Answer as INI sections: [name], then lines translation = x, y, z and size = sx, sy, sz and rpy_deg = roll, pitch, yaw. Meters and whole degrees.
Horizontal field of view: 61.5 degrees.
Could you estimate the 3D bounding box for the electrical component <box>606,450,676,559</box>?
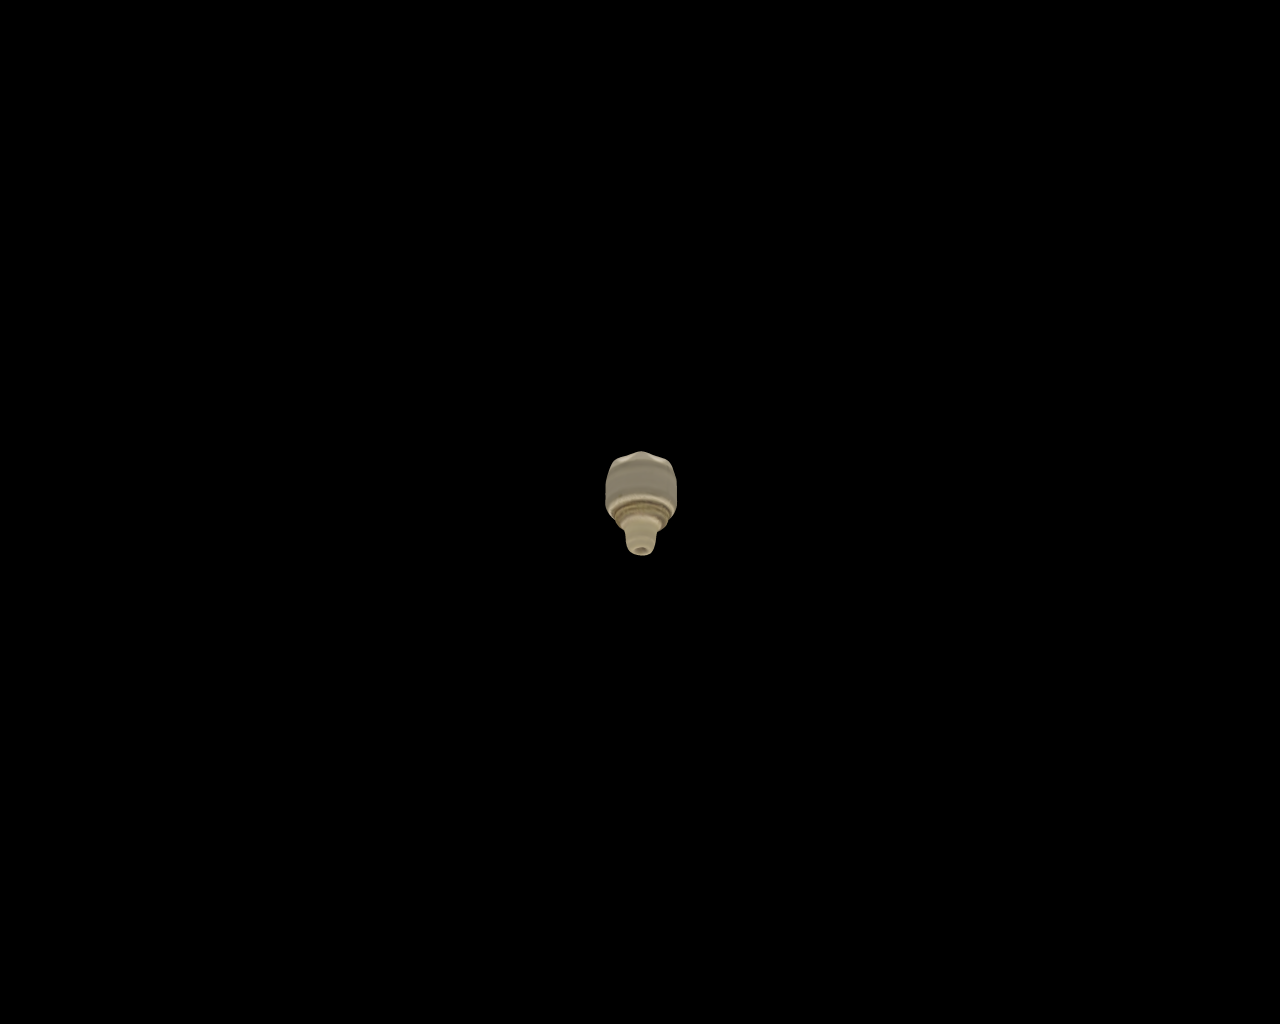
[electrical component]
translation = 0.001, -0.003, 0.650
size = 0.043, 0.062, 0.043
rpy_deg = 0, -30, 0
